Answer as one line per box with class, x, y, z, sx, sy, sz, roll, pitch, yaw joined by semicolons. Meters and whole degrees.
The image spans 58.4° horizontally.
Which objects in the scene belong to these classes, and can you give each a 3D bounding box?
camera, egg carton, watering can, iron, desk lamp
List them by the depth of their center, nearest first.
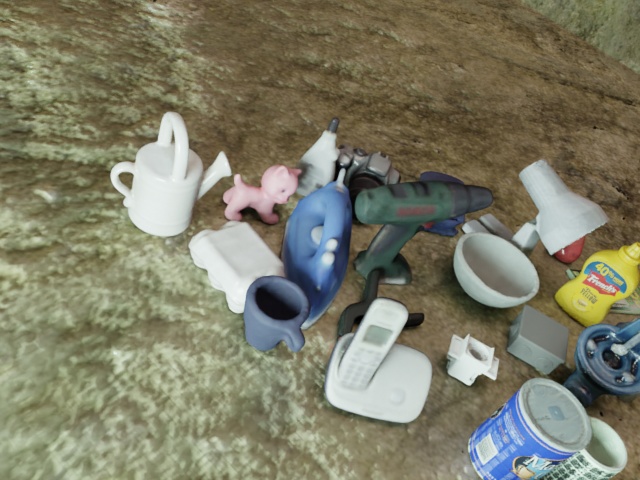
egg carton;-0.124;0.038;0.871;0.107;0.069;0.150;-23;60;-41
watering can;-0.224;-0.109;0.878;0.173;0.194;0.100;-25;61;-42
iron;0.008;0.003;0.919;0.119;0.141;0.258;17;41;-10
camera;0.079;-0.113;1.108;0.143;0.100;0.137;25;41;0
desk lamp;0.417;-0.037;1.115;0.118;0.213;0.202;-19;57;-39

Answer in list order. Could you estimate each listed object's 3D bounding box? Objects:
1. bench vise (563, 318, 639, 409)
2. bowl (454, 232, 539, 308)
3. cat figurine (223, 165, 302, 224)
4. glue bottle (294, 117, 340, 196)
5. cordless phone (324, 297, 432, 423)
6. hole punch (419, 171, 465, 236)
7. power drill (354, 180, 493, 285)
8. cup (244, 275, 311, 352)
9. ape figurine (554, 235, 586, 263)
bench vise;0.497;0.161;0.943;0.121;0.219;0.208;33;41;8
bowl;0.312;0.067;1.059;0.168;0.074;0.167;14;42;-13
cat figurine;-0.093;-0.090;0.984;0.128;0.117;0.067;2;46;-25
glue bottle;0.002;-0.152;1.055;0.078;0.173;0.037;26;41;1
cordless phone;0.096;0.158;0.769;0.148;0.185;0.094;15;42;-12
hole punch;0.243;-0.074;1.159;0.109;0.091;0.101;12;43;-16
power drill;0.152;-0.018;0.964;0.230;0.208;0.075;3;45;-24
cup;-0.062;0.121;0.796;0.092;0.095;0.117;-11;52;-35
ape figurine;0.540;-0.002;1.234;0.078;0.092;0.076;4;45;-24
